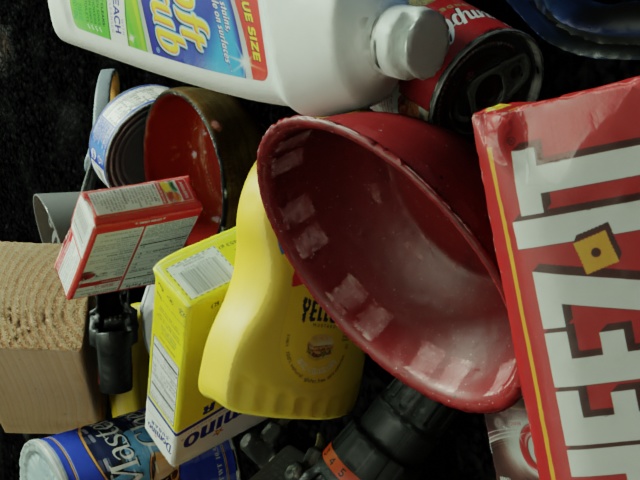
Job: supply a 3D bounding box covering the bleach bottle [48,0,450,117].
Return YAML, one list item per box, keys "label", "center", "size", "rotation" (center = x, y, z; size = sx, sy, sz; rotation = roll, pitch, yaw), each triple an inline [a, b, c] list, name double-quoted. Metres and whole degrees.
- label: "bleach bottle"
  center: [-0.041, -0.123, 0.519]
  size: [0.251, 0.067, 0.102]
  rotation: [22, 116, 42]

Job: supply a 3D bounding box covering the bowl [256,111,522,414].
- label: "bowl"
  center: [0.045, -0.001, 0.481]
  size: [0.162, 0.055, 0.162]
  rotation: [40, 154, 23]

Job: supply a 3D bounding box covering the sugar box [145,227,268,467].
- label: "sugar box"
  center: [-0.061, 0.068, 0.684]
  size: [0.048, 0.093, 0.176]
  rotation: [47, 146, 31]

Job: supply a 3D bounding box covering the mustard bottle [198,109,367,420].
- label: "mustard bottle"
  center: [-0.004, 0.001, 0.592]
  size: [0.058, 0.096, 0.191]
  rotation: [17, 96, 52]

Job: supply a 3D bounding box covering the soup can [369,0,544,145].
- label: "soup can"
  center: [0.049, -0.089, 0.521]
  size: [0.102, 0.068, 0.068]
  rotation: [42, 132, 41]

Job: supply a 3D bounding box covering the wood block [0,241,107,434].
- label: "wood block"
  center: [-0.228, 0.088, 0.885]
  size: [0.206, 0.090, 0.090]
  rotation: [102, 169, -62]

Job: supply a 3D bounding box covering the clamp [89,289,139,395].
- label: "clamp"
  center: [-0.152, 0.053, 0.788]
  size: [0.172, 0.039, 0.120]
  rotation: [115, 158, -61]

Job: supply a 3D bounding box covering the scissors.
- label: "scissors"
  center: [-0.168, -0.051, 0.816]
  size: [0.096, 0.016, 0.201]
  rotation: [94, 176, -47]

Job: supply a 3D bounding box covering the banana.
- label: "banana"
  center: [-0.156, 0.135, 0.917]
  size: [0.070, 0.037, 0.198]
  rotation: [21, 117, 51]

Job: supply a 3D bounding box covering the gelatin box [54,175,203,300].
- label: "gelatin box"
  center: [-0.123, -0.001, 0.679]
  size: [0.030, 0.073, 0.089]
  rotation: [63, 145, 23]

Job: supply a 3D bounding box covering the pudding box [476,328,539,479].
- label: "pudding box"
  center: [0.125, 0.080, 0.490]
  size: [0.114, 0.039, 0.090]
  rotation: [-7, 94, 56]

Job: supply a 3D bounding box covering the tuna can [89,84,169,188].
- label: "tuna can"
  center: [-0.119, -0.066, 0.756]
  size: [0.034, 0.085, 0.086]
  rotation: [41, 132, 43]

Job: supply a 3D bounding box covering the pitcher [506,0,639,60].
- label: "pitcher"
  center: [0.130, -0.140, 0.352]
  size: [0.243, 0.148, 0.145]
  rotation: [15, 97, 49]

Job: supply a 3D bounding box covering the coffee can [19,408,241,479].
- label: "coffee can"
  center: [-0.147, 0.186, 0.827]
  size: [0.103, 0.140, 0.103]
  rotation: [23, 118, 51]

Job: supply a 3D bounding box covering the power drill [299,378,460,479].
- label: "power drill"
  center: [0.060, 0.181, 0.564]
  size: [0.188, 0.057, 0.184]
  rotation: [42, 100, 31]

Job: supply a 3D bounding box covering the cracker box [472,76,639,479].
- label: "cracker box"
  center: [0.165, 0.019, 0.310]
  size: [0.214, 0.072, 0.164]
  rotation: [-10, 92, 28]
